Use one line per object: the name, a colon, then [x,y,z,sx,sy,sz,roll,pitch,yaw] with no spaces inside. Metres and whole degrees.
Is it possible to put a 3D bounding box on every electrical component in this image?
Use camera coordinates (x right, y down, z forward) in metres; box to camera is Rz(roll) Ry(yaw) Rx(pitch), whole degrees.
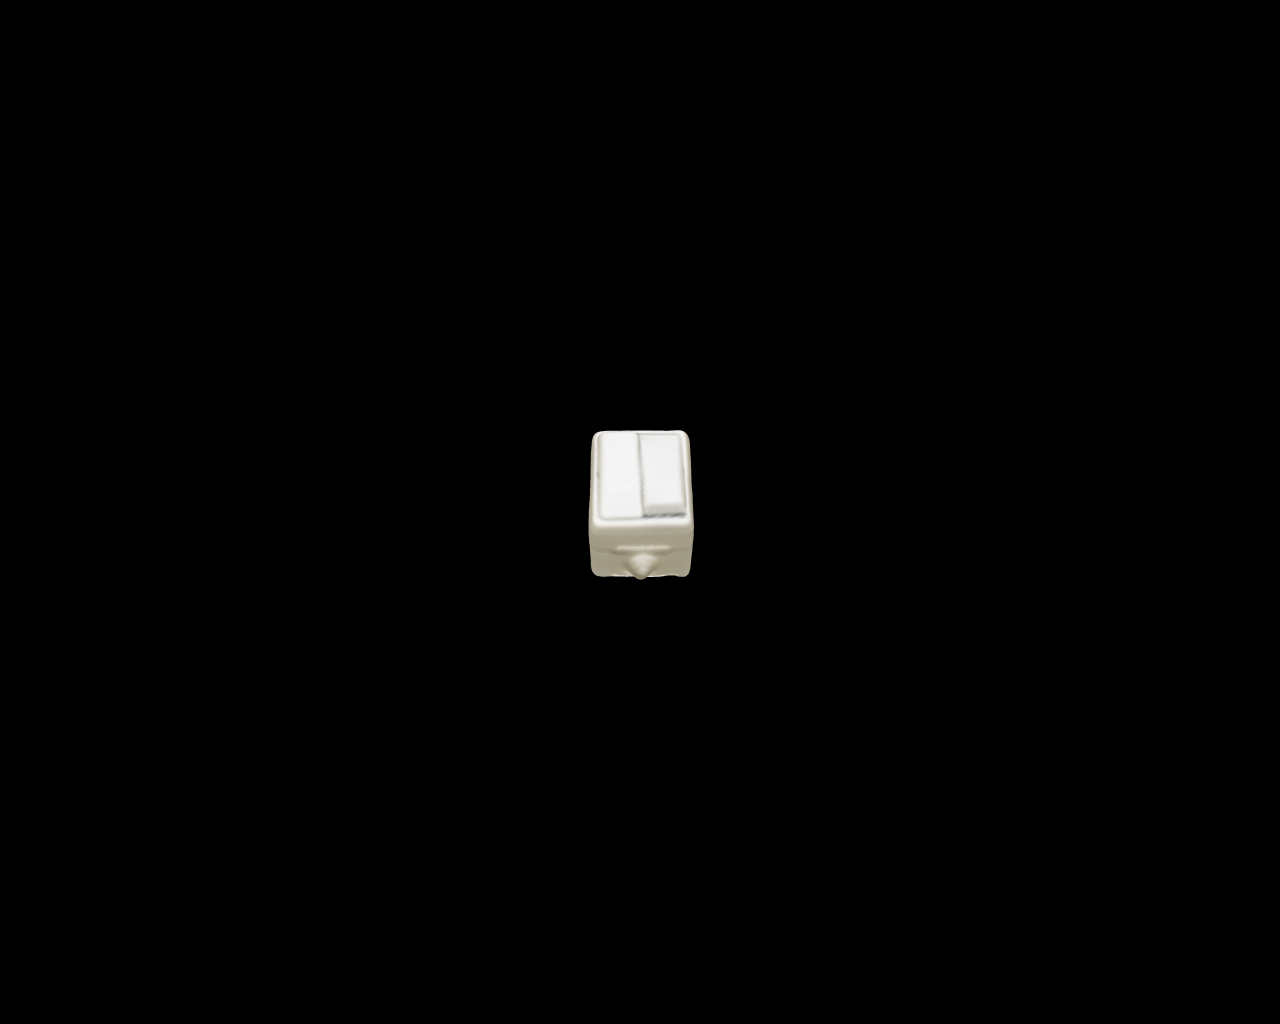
electrical component: [0.001,-0.003,0.650,0.062,0.096,0.061,0,-39,0]
